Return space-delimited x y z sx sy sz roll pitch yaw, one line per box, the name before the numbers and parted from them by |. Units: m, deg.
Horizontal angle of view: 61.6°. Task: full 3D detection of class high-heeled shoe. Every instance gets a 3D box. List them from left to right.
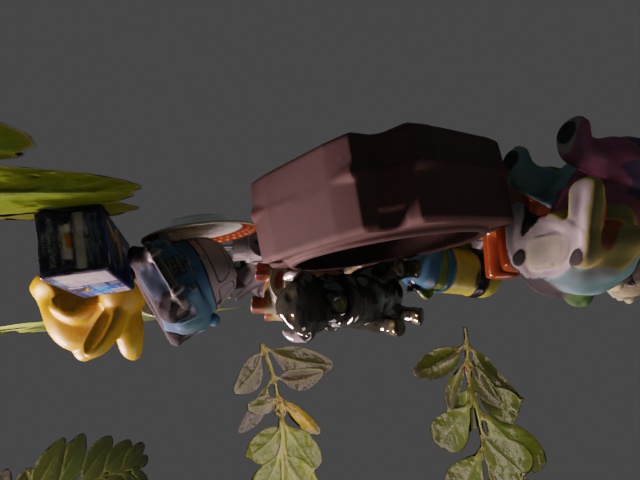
high-heeled shoe | -0.079 0.036 0.928 0.145 0.086 0.249 -41 6 7

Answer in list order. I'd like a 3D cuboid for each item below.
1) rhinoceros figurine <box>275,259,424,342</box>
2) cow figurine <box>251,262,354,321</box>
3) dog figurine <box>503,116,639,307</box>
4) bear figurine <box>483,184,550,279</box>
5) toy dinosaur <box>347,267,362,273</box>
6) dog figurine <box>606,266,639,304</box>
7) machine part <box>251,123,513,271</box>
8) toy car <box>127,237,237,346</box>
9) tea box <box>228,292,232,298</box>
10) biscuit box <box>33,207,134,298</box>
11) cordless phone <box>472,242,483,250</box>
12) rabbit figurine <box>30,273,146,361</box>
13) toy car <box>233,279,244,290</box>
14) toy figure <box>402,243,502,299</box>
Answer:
rhinoceros figurine | 0.033 0.055 0.530 0.112 0.073 0.190 -2 -1 32
cow figurine | -0.022 0.067 0.695 0.127 0.085 0.194 2 -15 3
dog figurine | 0.291 -0.026 0.496 0.219 0.191 0.108 10 -21 -16
bear figurine | 0.291 -0.028 0.622 0.196 0.132 0.120 -3 -11 2
toy dinosaur | 0.027 0.063 1.017 0.198 0.105 0.472 -6 -4 -44
dog figurine | 0.419 -0.021 0.645 0.190 0.121 0.172 -37 20 32
machine part | 0.055 -0.028 0.500 0.201 0.087 0.201 -1 -14 -43
toy car | -0.145 0.042 0.594 0.103 0.109 0.161 -30 -13 -23
tea box | -0.243 0.077 0.921 0.170 0.068 0.098 -7 -9 -5
biscuit box | -0.239 0.019 0.566 0.059 0.062 0.202 -8 -8 -14
cordless phone | 0.338 -0.024 0.920 0.146 0.089 0.184 -3 -22 -30
rabbit figurine | -0.295 0.083 0.727 0.173 0.162 0.121 -33 -30 23
toy car | -0.198 0.084 1.061 0.089 0.053 0.202 -3 0 36
toy figure | 0.184 0.045 0.789 0.180 0.082 0.089 10 28 -29
